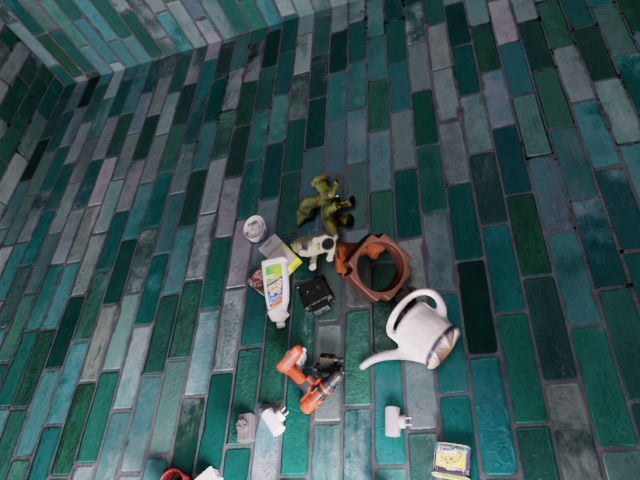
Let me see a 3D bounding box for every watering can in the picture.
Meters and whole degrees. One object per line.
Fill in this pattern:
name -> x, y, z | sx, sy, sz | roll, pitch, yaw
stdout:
watering can -> 0.292, 0.320, 1.620 | 0.227, 0.102, 0.348 | 36, 88, 36

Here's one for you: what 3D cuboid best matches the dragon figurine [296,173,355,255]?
dragon figurine -> 0.006, -0.103, 2.052 | 0.241, 0.120, 0.418 | -12, 58, 37
